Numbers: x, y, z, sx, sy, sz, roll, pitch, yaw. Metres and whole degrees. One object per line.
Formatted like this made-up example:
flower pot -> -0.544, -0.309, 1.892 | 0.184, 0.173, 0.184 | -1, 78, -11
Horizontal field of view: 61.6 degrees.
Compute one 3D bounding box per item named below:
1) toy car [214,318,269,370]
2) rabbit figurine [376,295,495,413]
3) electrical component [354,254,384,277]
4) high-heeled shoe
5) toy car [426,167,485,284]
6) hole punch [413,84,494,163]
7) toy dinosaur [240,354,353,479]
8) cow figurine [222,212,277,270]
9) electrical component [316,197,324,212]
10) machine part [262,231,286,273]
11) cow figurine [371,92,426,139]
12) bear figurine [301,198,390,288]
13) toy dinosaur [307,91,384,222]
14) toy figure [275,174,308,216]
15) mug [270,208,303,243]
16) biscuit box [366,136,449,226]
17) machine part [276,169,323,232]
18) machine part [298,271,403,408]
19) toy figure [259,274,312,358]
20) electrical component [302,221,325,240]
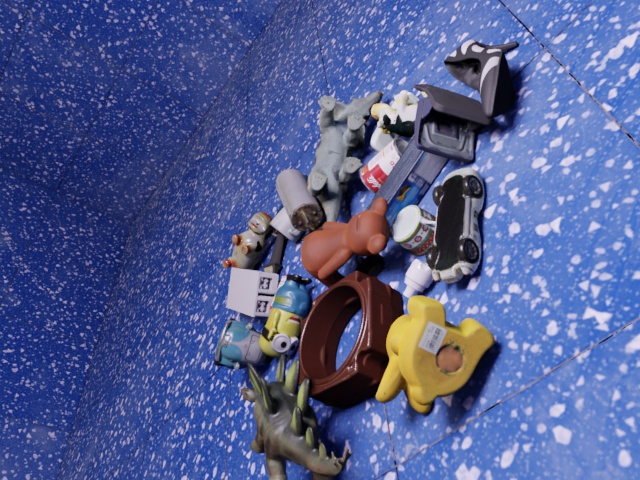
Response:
toy car -> -0.163, 0.245, 1.203 | 0.103, 0.161, 0.109 | 12, 73, 20
rabbit figurine -> 0.146, 0.162, 0.763 | 0.173, 0.122, 0.162 | -166, 93, -77
electrical component -> 0.095, 0.053, 1.021 | 0.063, 0.021, 0.094 | -49, 29, 24
high-heeled shoe -> 0.262, -0.278, 0.938 | 0.145, 0.086, 0.249 | -7, 40, 37
toy car -> 0.215, -0.024, 0.843 | 0.073, 0.056, 0.202 | -19, 50, 46
hole punch -> 0.222, -0.201, 0.922 | 0.116, 0.142, 0.092 | -87, 11, -54
toy dinosaur -> -0.052, 0.296, 0.859 | 0.472, 0.105, 0.198 | 6, 109, 63
cow figurine -> -0.177, 0.008, 1.459 | 0.086, 0.127, 0.194 | 41, 126, 22
electrical component -> 0.014, -0.126, 1.303 | 0.075, 0.047, 0.119 | -10, 59, 58
machine part -> -0.116, 0.042, 1.393 | 0.084, 0.039, 0.139 | -32, 41, 59
cow figurine -> 0.172, -0.238, 1.076 | 0.168, 0.068, 0.098 | 1, 79, 45
bear figurine -> 0.064, 0.010, 0.979 | 0.196, 0.131, 0.120 | -21, 54, 34
toy dinosaur -> 0.035, -0.172, 1.203 | 0.192, 0.131, 0.404 | 82, -157, -74
toy figure -> -0.069, -0.101, 1.417 | 0.154, 0.064, 0.057 | -60, -11, -6
mug -> -0.060, -0.055, 1.336 | 0.107, 0.080, 0.110 | -55, 22, -4
biscuit box -> 0.163, -0.106, 1.005 | 0.202, 0.059, 0.063 | -56, 28, 12
machine part -> -0.051, -0.095, 1.256 | 0.079, 0.079, 0.243 | -53, 34, 19
machine part -> 0.048, 0.170, 0.927 | 0.201, 0.087, 0.201 | -40, 35, 41
toy figure -> -0.072, 0.164, 1.153 | 0.089, 0.082, 0.180 | 156, 130, -67
electrical component -> -0.001, -0.004, 1.227 | 0.078, 0.045, 0.102 | -45, 17, -33
